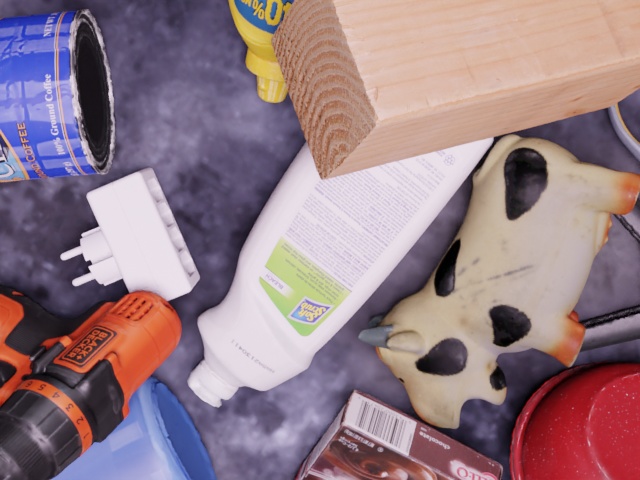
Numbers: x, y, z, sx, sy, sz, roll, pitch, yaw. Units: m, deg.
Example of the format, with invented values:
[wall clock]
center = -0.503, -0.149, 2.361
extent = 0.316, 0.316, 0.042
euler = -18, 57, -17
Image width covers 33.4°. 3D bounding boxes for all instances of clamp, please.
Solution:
[clamp]
center = 0.233, 0.044, 0.702
extent = 0.171, 0.039, 0.120
euler = 25, 104, 4

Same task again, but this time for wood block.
[wood block]
center = 0.090, -0.110, 0.600
extent = 0.205, 0.090, 0.091
euler = -15, 79, -22

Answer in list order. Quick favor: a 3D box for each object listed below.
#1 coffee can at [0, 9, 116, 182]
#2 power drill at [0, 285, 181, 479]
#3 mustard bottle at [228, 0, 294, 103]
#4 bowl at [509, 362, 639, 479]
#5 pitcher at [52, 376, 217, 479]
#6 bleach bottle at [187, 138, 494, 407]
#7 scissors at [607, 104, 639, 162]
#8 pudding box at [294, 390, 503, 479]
[coffee can]
center = -0.207, -0.085, 0.660
extent = 0.140, 0.103, 0.103
euler = -5, 98, 2
[power drill]
center = -0.202, 0.078, 0.635
extent = 0.188, 0.184, 0.057
euler = 17, 129, 24
[mustard bottle]
center = -0.014, -0.172, 0.645
extent = 0.096, 0.058, 0.192
euler = 34, 129, 29
[bowl]
center = 0.202, 0.135, 0.659
extent = 0.162, 0.055, 0.162
euler = 2, 55, -3
[pitcher]
center = -0.195, 0.180, 0.678
extent = 0.243, 0.149, 0.145
euler = -27, 96, 1
[bleach bottle]
center = -0.005, 0.001, 0.688
extent = 0.102, 0.068, 0.251
euler = 39, 99, -4
[scissors]
center = 0.240, -0.030, 0.678
extent = 0.096, 0.016, 0.202
euler = -16, 82, -5
[pudding box]
center = 0.049, 0.159, 0.701
extent = 0.113, 0.039, 0.090
euler = 29, 129, -1
